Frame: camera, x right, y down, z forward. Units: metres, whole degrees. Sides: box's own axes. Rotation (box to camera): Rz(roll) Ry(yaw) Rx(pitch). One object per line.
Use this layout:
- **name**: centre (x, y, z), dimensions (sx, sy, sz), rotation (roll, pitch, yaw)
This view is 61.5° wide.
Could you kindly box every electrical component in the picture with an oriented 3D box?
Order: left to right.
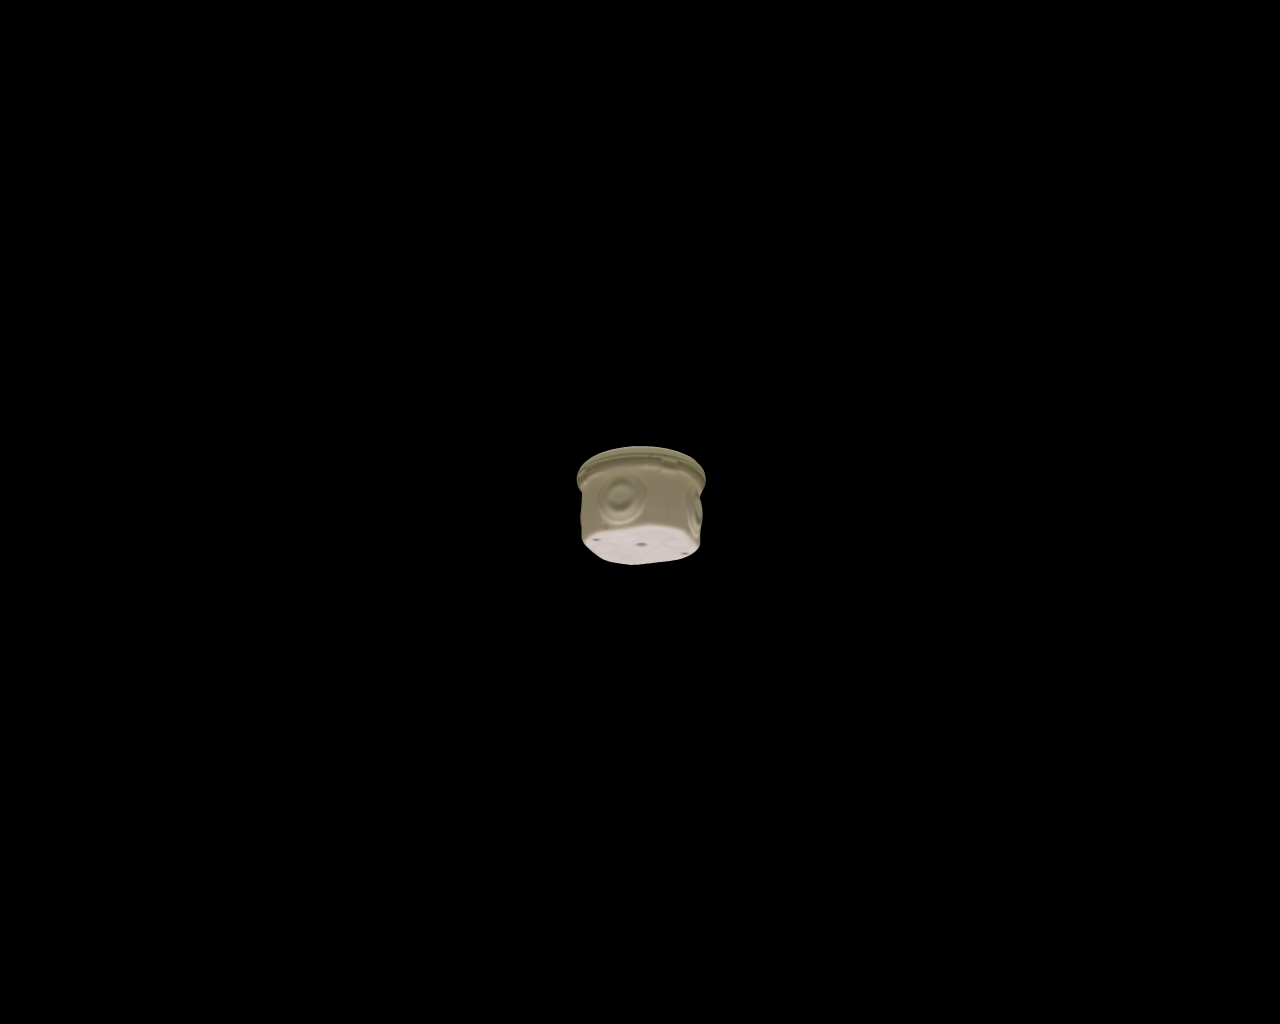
- **electrical component**: centre (0.001, -0.003, 0.650), dimensions (0.080, 0.051, 0.080), rotation (0, -22, 0)
